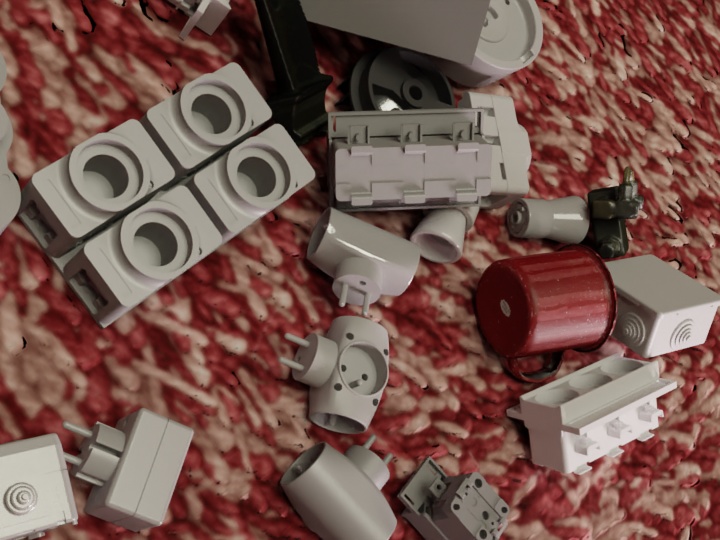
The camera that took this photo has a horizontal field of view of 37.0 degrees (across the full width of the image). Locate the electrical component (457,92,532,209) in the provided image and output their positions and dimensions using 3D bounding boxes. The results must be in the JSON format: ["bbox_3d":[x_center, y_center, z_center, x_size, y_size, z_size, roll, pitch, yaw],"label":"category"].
[{"bbox_3d":[0.109,-0.101,0.926,0.056,0.050,0.089,1,73,-32],"label":"electrical component"}]

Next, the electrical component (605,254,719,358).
[{"bbox_3d":[0.253,0.031,0.946,0.100,0.100,0.048,-9,123,-35],"label":"electrical component"}]

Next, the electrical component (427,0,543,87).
[{"bbox_3d":[0.101,-0.214,0.953,0.108,0.060,0.108,11,68,-29],"label":"electrical component"}]

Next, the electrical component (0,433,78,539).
[{"bbox_3d":[-0.207,0.127,0.620,0.062,0.096,0.061,-9,78,-34],"label":"electrical component"}]

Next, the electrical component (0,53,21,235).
[{"bbox_3d":[-0.247,-0.089,0.684,0.052,0.074,0.138,-2,75,-33],"label":"electrical component"}]

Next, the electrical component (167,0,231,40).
[{"bbox_3d":[-0.125,-0.223,0.827,0.064,0.042,0.081,31,59,-16],"label":"electrical component"}]

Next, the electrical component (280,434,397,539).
[{"bbox_3d":[-0.005,0.153,0.770,0.077,0.044,0.079,49,55,-9],"label":"electrical component"}]

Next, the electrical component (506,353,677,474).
[{"bbox_3d":[0.194,0.119,0.895,0.121,0.079,0.063,-17,105,-35],"label":"electrical component"}]

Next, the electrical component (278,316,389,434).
[{"bbox_3d":[-0.023,0.070,0.788,0.079,0.044,0.077,25,62,-23],"label":"electrical component"}]

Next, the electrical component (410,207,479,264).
[{"bbox_3d":[0.070,-0.040,0.884,0.045,0.045,0.055,35,58,-18],"label":"electrical component"}]

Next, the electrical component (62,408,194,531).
[{"bbox_3d":[-0.157,0.121,0.684,0.077,0.047,0.065,28,61,-21],"label":"electrical component"}]

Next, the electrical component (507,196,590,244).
[{"bbox_3d":[0.163,-0.045,0.947,0.065,0.044,0.044,1,73,-27],"label":"electrical component"}]

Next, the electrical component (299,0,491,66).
[{"bbox_3d":[0.030,-0.228,0.861,0.150,0.061,0.089,16,106,2],"label":"electrical component"}]

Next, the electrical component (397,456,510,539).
[{"bbox_3d":[0.073,0.179,0.799,0.081,0.064,0.042,48,55,-9],"label":"electrical component"}]

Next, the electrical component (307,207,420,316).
[{"bbox_3d":[0.000,0.000,0.816,0.077,0.044,0.079,23,50,-15],"label":"electrical component"}]

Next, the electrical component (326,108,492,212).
[{"bbox_3d":[0.037,-0.082,0.831,0.121,0.063,0.078,-3,109,-6],"label":"electrical component"}]

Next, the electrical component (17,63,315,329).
[{"bbox_3d":[-0.131,-0.058,0.754,0.186,0.060,0.105,-39,96,-35],"label":"electrical component"}]
